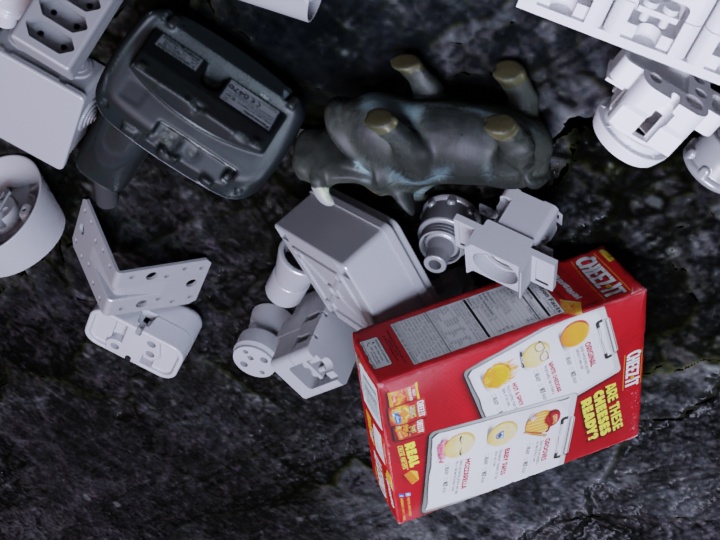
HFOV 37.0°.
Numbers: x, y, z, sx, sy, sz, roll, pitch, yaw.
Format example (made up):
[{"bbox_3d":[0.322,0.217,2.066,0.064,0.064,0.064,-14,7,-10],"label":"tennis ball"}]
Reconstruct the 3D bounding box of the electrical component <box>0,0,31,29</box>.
[{"bbox_3d":[-0.259,-0.207,0.800,0.043,0.043,0.062,30,137,-7],"label":"electrical component"}]

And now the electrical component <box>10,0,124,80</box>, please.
[{"bbox_3d":[-0.209,-0.185,0.786,0.047,0.083,0.076,31,174,-9],"label":"electrical component"}]

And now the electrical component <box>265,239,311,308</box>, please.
[{"bbox_3d":[-0.057,0.003,0.924,0.044,0.044,0.065,27,141,-4],"label":"electrical component"}]

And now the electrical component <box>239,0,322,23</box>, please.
[{"bbox_3d":[-0.061,-0.211,0.711,0.077,0.044,0.079,19,137,5],"label":"electrical component"}]

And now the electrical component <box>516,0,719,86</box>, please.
[{"bbox_3d":[0.177,-0.171,0.616,0.150,0.089,0.061,22,137,2],"label":"electrical component"}]

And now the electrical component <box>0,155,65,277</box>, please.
[{"bbox_3d":[-0.312,-0.045,0.947,0.099,0.099,0.064,-2,138,25],"label":"electrical component"}]

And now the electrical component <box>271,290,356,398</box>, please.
[{"bbox_3d":[-0.035,0.061,0.934,0.056,0.089,0.050,-25,119,39],"label":"electrical component"}]

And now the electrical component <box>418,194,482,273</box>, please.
[{"bbox_3d":[0.065,-0.025,0.828,0.048,0.062,0.048,12,136,12],"label":"electrical component"}]

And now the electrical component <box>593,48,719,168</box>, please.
[{"bbox_3d":[0.189,-0.104,0.701,0.078,0.058,0.057,29,134,-7],"label":"electrical component"}]

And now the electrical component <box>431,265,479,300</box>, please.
[{"bbox_3d":[0.070,0.031,0.894,0.055,0.048,0.066,-19,123,27],"label":"electrical component"}]

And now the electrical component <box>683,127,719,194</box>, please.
[{"bbox_3d":[0.248,-0.083,0.707,0.048,0.048,0.062,29,130,-6],"label":"electrical component"}]

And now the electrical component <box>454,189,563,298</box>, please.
[{"bbox_3d":[0.111,-0.023,0.780,0.081,0.063,0.042,27,161,19],"label":"electrical component"}]

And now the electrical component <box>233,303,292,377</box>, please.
[{"bbox_3d":[-0.088,0.064,0.986,0.045,0.055,0.045,12,136,12],"label":"electrical component"}]

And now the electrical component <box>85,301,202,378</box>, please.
[{"bbox_3d":[-0.202,0.050,1.017,0.095,0.059,0.053,28,137,-5],"label":"electrical component"}]

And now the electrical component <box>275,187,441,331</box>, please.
[{"bbox_3d":[0.000,0.000,0.845,0.109,0.056,0.108,31,158,50],"label":"electrical component"}]

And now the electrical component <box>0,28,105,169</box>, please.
[{"bbox_3d":[-0.258,-0.142,0.860,0.100,0.048,0.099,29,137,-6],"label":"electrical component"}]
